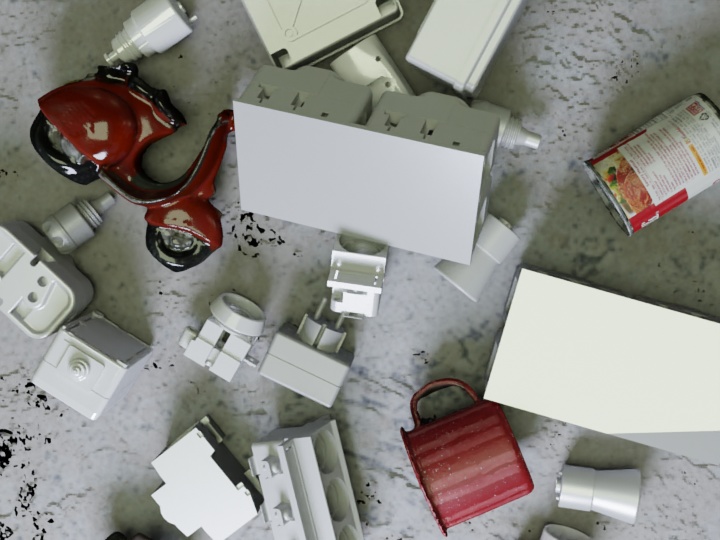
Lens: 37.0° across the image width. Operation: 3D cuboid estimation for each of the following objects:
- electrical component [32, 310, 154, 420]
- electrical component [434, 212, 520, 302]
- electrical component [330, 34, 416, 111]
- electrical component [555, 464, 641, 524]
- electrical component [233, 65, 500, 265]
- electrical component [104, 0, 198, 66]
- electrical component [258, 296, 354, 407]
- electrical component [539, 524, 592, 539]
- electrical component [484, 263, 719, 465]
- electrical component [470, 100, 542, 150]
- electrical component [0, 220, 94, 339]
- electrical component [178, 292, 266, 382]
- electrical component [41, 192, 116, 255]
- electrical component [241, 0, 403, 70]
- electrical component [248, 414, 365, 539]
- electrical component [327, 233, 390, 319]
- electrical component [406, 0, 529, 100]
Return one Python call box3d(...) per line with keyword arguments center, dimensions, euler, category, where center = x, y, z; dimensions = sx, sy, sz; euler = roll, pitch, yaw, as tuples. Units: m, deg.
box3d(center=(-0.218, 0.080, 0.867), dimensions=(0.062, 0.096, 0.061), euler=(32, 99, 0), category="electrical component")
box3d(center=(0.096, -0.013, 0.858), dimensions=(0.044, 0.044, 0.065), euler=(39, 93, -1), category="electrical component")
box3d(center=(0.001, -0.132, 0.849), dimensions=(0.079, 0.043, 0.077), euler=(-32, 97, 17), category="electrical component")
box3d(center=(0.192, 0.179, 0.874), dimensions=(0.065, 0.044, 0.044), euler=(7, 98, 9), category="electrical component")
box3d(center=(0.005, -0.083, 0.812), dimensions=(0.186, 0.060, 0.105), euler=(14, 136, 12), category="electrical component")
box3d(center=(-0.170, -0.189, 0.858), dimensions=(0.078, 0.040, 0.040), euler=(-34, 93, 8), category="electrical component")
box3d(center=(-0.035, 0.060, 0.874), dimensions=(0.066, 0.047, 0.076), euler=(25, 98, 1), category="electrical component")
box3d(center=(0.144, 0.248, 0.885), dimensions=(0.079, 0.043, 0.077), euler=(16, 98, 3), category="electrical component")
box3d(center=(0.201, 0.070, 0.849), dimensions=(0.186, 0.060, 0.105), euler=(16, 98, 3), category="electrical component")
box3d(center=(0.112, -0.110, 0.847), dimensions=(0.061, 0.035, 0.035), euler=(18, 98, 0), category="electrical component")
box3d(center=(-0.270, 0.006, 0.881), dimensions=(0.095, 0.059, 0.053), euler=(43, 98, -1), category="electrical component")
box3d(center=(-0.108, 0.053, 0.881), dimensions=(0.066, 0.048, 0.055), euler=(31, 106, 1), category="electrical component")
box3d(center=(-0.229, -0.042, 0.886), dimensions=(0.061, 0.035, 0.035), euler=(-38, 93, -12), category="electrical component")
box3d(center=(-0.038, -0.222, 0.834), dimensions=(0.109, 0.056, 0.108), euler=(-26, 94, 7), category="electrical component")
box3d(center=(-0.043, 0.190, 0.882), dimensions=(0.063, 0.079, 0.121), euler=(-10, 97, 28), category="electrical component")
box3d(center=(0.000, 0.000, 0.851), dimensions=(0.042, 0.081, 0.063), euler=(8, 126, 4), category="electrical component")
box3d(center=(0.085, -0.188, 0.802), dimensions=(0.056, 0.109, 0.108), euler=(29, 99, 3), category="electrical component")
